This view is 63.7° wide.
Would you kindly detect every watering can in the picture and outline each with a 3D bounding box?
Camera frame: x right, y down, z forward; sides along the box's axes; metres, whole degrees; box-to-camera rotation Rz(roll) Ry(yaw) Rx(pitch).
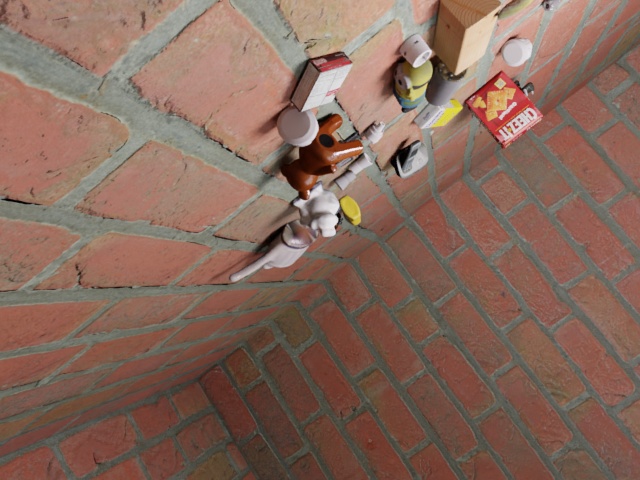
[{"bbox_3d":[-0.141,0.040,1.775,0.351,0.105,0.220,-24,163,-46],"label":"watering can"}]

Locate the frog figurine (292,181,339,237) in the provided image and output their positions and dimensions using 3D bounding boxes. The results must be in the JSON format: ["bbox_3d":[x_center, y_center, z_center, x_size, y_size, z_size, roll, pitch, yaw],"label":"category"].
[{"bbox_3d":[0.005,-0.080,1.585,0.139,0.161,0.120,-31,167,-21],"label":"frog figurine"}]

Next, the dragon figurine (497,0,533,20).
[{"bbox_3d":[0.501,-0.625,1.008,0.414,0.124,0.237,-39,143,-15],"label":"dragon figurine"}]
